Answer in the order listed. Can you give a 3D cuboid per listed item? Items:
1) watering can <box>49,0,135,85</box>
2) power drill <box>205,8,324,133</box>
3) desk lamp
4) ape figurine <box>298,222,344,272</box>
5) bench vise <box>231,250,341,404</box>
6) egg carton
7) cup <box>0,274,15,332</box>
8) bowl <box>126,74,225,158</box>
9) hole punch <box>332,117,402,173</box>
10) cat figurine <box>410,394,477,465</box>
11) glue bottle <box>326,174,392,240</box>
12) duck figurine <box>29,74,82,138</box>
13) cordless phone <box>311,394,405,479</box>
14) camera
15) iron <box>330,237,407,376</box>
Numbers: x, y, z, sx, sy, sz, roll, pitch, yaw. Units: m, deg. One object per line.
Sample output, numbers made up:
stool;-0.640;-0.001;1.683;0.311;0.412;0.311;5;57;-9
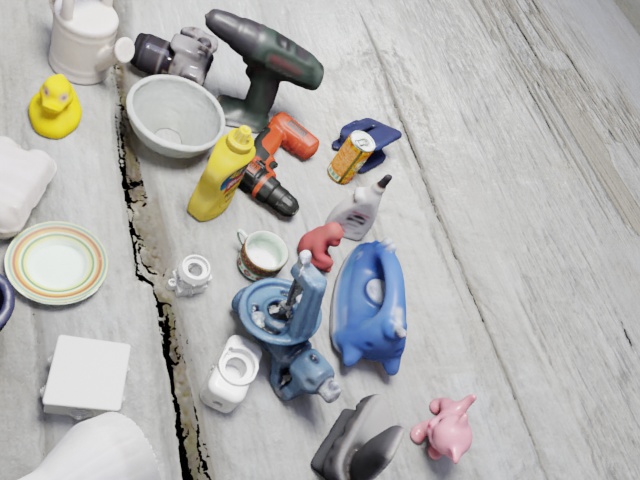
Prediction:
watering can;-0.377;-0.355;0.941;0.173;0.193;0.101;27;49;-10
power drill;-0.119;-0.297;1.037;0.230;0.208;0.075;10;54;-23
desk lamp;-0.275;0.273;0.556;0.204;0.213;0.118;-20;70;-37
ape figurine;0.009;0.004;0.981;0.076;0.092;0.078;32;49;-7
bench vise;-0.021;0.116;0.802;0.207;0.219;0.122;41;48;2
egg carton;-0.442;-0.076;0.796;0.107;0.069;0.150;22;51;-15
cup;-0.420;0.099;0.672;0.092;0.094;0.118;38;48;-1
bowl;-0.252;-0.199;0.984;0.168;0.074;0.167;15;53;-20
hole punch;0.097;-0.209;1.177;0.101;0.091;0.109;49;49;8
cat figurine;0.203;0.286;0.880;0.067;0.117;0.128;45;49;5
glue bottle;0.078;-0.063;1.012;0.078;0.173;0.037;16;52;-19
duck figurine;-0.414;-0.224;0.903;0.078;0.086;0.104;15;53;-20
cordless phone;0.079;0.270;0.776;0.094;0.184;0.148;37;48;-2
camera;-0.268;-0.344;1.057;0.137;0.100;0.143;20;51;-16
iron;0.096;0.081;0.944;0.119;0.141;0.258;15;53;-20
